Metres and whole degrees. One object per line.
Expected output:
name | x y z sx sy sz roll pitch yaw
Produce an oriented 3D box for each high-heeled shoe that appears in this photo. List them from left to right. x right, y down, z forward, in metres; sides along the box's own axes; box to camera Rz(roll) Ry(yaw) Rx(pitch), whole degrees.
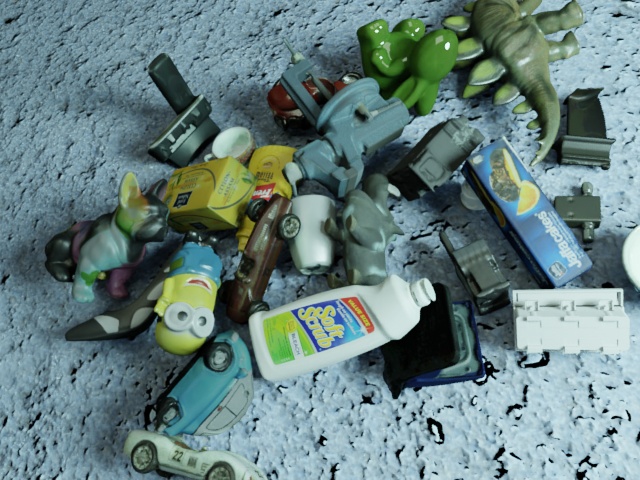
high-heeled shoe | -0.281 0.072 0.843 0.249 0.086 0.145 -11 77 -7

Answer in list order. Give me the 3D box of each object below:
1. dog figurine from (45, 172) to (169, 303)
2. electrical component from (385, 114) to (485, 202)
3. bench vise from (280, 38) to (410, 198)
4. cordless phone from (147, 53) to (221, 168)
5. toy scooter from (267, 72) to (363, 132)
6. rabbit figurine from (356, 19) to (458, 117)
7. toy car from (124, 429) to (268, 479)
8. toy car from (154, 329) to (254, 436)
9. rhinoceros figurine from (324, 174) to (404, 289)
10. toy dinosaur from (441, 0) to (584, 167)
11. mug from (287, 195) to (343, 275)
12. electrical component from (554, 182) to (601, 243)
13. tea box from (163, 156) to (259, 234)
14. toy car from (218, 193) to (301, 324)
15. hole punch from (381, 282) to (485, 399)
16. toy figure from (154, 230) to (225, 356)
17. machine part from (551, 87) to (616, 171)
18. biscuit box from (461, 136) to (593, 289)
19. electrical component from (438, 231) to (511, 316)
dog figurine | -0.334 -0.018 0.866 0.192 0.108 0.219 35 102 28
electrical component | 0.160 -0.116 0.788 0.115 0.134 0.058 -45 96 -11
bench vise | 0.007 -0.189 0.831 0.224 0.128 0.241 -35 75 -2
cordless phone | -0.273 -0.229 0.964 0.089 0.184 0.146 34 76 26
toy scooter | -0.008 -0.227 0.940 0.184 0.075 0.135 -3 62 12
rabbit figurine | 0.144 -0.283 0.863 0.170 0.121 0.159 21 110 56
toy car | -0.162 0.289 0.695 0.202 0.073 0.056 5 64 21
toy car | -0.142 0.203 0.718 0.103 0.109 0.161 41 69 -7
rhinoceros figurine | 0.070 -0.005 0.765 0.073 0.112 0.190 -23 59 58
toy dinosaur | 0.309 -0.303 0.861 0.199 0.105 0.472 -23 47 14
mug | -0.002 -0.002 0.814 0.109 0.081 0.107 5 66 -20
electrical component | 0.350 -0.039 0.738 0.063 0.021 0.094 3 63 21
tea box | -0.190 -0.070 0.879 0.170 0.068 0.098 -5 57 43
toy car | -0.094 0.029 0.790 0.089 0.053 0.202 31 105 43
hole punch | 0.143 0.128 0.689 0.116 0.092 0.142 -27 55 37
toy figure | -0.182 0.076 0.763 0.082 0.089 0.180 3 50 -6
machine part | 0.385 -0.164 0.786 0.084 0.039 0.139 6 64 18
biscuit box | 0.266 -0.032 0.701 0.059 0.062 0.203 -32 78 1
electrical component | 0.205 0.034 0.717 0.048 0.074 0.119 -24 54 6
